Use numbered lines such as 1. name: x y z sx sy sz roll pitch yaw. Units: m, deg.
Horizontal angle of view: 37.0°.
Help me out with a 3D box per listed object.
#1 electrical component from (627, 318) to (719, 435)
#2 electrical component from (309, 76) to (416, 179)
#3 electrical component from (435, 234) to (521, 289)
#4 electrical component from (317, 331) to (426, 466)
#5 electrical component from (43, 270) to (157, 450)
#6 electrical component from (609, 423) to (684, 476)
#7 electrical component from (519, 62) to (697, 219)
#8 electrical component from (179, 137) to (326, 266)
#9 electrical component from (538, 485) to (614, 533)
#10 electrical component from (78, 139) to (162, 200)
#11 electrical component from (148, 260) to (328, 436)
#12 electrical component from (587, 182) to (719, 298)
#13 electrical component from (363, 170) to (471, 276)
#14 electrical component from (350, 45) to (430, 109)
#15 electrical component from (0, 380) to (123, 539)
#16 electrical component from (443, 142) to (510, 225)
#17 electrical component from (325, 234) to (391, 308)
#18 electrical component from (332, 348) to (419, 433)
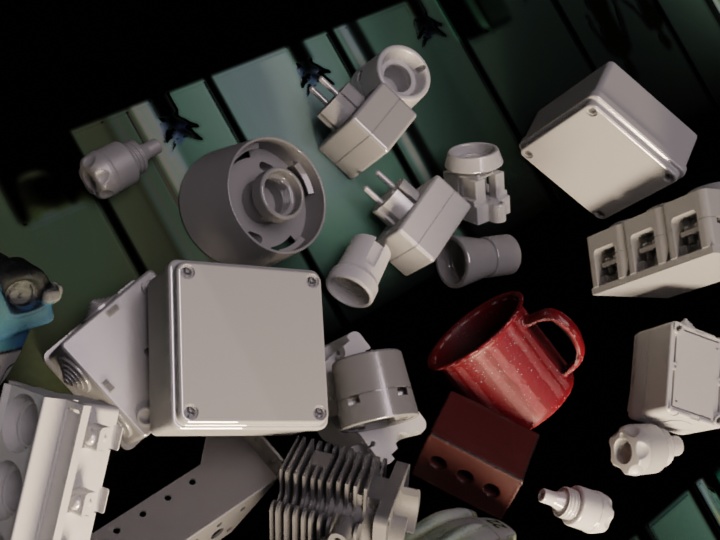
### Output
1. electrical component: 0.275 0.089 0.938 0.062 0.061 0.096 19 67 -21
2. electrical component: -0.008 -0.123 0.856 0.077 0.066 0.047 43 60 -10
3. electrical component: 0.101 -0.010 0.892 0.065 0.044 0.044 -8 78 -34
4. electrical component: -0.005 0.098 0.795 0.050 0.056 0.089 -39 94 -31
5. electrical component: -0.151 0.060 0.736 0.099 0.048 0.100 49 60 -6
6. electrical component: 0.247 0.152 0.916 0.062 0.043 0.043 0 75 -29
7. electrical component: 0.216 -0.111 0.942 0.109 0.109 0.056 37 59 -12
8. electrical component: -0.078 -0.051 0.814 0.099 0.064 0.099 12 72 -38
9. electrical component: 0.173 0.190 0.871 0.061 0.035 0.035 21 66 -18
10. electrical component: -0.170 -0.077 0.777 0.061 0.035 0.035 -35 92 -33
11. electrical component: -0.081 0.054 0.712 0.109 0.056 0.108 5 73 -29
12. electrical component: 0.277 -0.023 0.922 0.089 0.150 0.061 3 75 -26
13. electrical component: 0.036 -0.048 0.866 0.077 0.047 0.065 41 61 -10
14. electrical component: 0.026 -0.154 0.894 0.055 0.047 0.055 8 71 -25
15. electrical component: -0.195 0.137 0.664 0.063 0.079 0.121 17 84 -51
16. electrical component: 0.095 -0.073 0.893 0.048 0.066 0.055 -21 118 -30
17. electrical component: 0.000 0.000 0.838 0.040 0.040 0.046 36 56 -13
18. electrical component: 0.009 0.083 0.742 0.055 0.055 0.047 -4 73 -28
